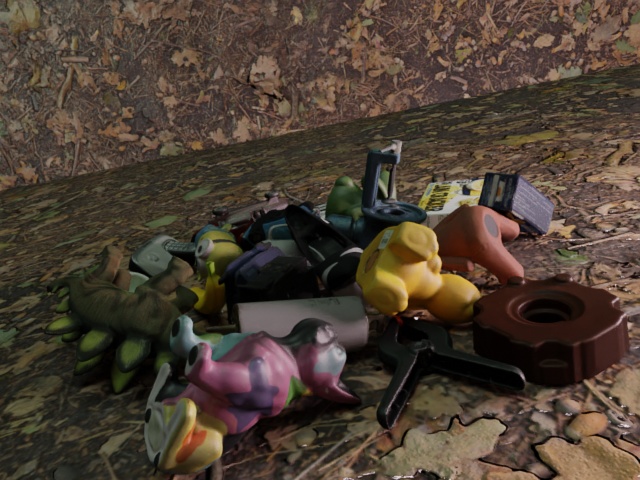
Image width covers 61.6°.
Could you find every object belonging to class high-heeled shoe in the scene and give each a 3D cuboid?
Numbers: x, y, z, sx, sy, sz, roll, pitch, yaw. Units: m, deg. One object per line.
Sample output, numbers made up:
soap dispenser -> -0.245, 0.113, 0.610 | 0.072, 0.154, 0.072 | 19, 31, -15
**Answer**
high-heeled shoe -> -0.002, -0.003, 0.869 | 0.086, 0.145, 0.249 | -38, 5, -5

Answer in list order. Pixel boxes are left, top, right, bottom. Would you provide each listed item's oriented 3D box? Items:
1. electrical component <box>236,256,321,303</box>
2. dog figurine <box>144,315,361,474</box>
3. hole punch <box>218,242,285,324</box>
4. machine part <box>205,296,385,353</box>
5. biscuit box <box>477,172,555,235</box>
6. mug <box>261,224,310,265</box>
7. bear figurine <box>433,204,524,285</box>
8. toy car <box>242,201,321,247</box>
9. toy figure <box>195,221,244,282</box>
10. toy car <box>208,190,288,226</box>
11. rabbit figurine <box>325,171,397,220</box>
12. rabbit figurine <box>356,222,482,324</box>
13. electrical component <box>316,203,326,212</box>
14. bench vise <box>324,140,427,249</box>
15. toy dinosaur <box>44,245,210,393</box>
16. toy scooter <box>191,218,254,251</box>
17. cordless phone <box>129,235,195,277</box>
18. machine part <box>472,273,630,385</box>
electrical component -> -0.053, 0.089, 0.794 | 0.058, 0.114, 0.134 | 5, 27, 35
dog figurine -> -0.066, 0.173, 0.606 | 0.219, 0.191, 0.109 | 18, 1, -29
hole punch -> -0.089, 0.076, 0.863 | 0.092, 0.115, 0.142 | 10, 28, 30
machine part -> -0.027, 0.115, 0.702 | 0.243, 0.079, 0.079 | -2, 16, -16
biscuit box -> 0.338, -0.058, 0.915 | 0.059, 0.062, 0.202 | 11, -4, 40
mug -> -0.055, 0.024, 1.004 | 0.107, 0.109, 0.081 | -7, 3, -23
bear figurine -> 0.206, 0.025, 0.868 | 0.196, 0.132, 0.120 | -32, 39, 41
toy car -> -0.065, -0.009, 1.086 | 0.162, 0.102, 0.109 | -13, 22, 25
toy figure -> -0.190, 0.017, 1.006 | 0.089, 0.082, 0.180 | -10, 16, -8
toy car -> -0.168, -0.056, 1.299 | 0.202, 0.089, 0.053 | -18, 17, -22
rabbit figurine -> 0.110, -0.065, 1.114 | 0.170, 0.159, 0.121 | 18, 22, 28
rabbit figurine -> 0.138, 0.067, 0.744 | 0.173, 0.122, 0.162 | 25, -13, -6
electrical component -> 0.006, -0.055, 1.260 | 0.119, 0.047, 0.075 | -23, 22, -28
bench vise -> 0.099, -0.065, 0.980 | 0.224, 0.240, 0.129 | 13, 23, 17
toy dinosaur -> -0.265, 0.123, 0.794 | 0.472, 0.104, 0.198 | 9, 47, 28
toy scooter -> -0.191, -0.009, 1.208 | 0.184, 0.075, 0.135 | -3, 21, 15
cordless phone -> -0.276, 0.045, 1.098 | 0.184, 0.088, 0.146 | -2, 21, 15
machine part -> 0.276, 0.102, 0.657 | 0.179, 0.056, 0.179 | -11, 21, 4
